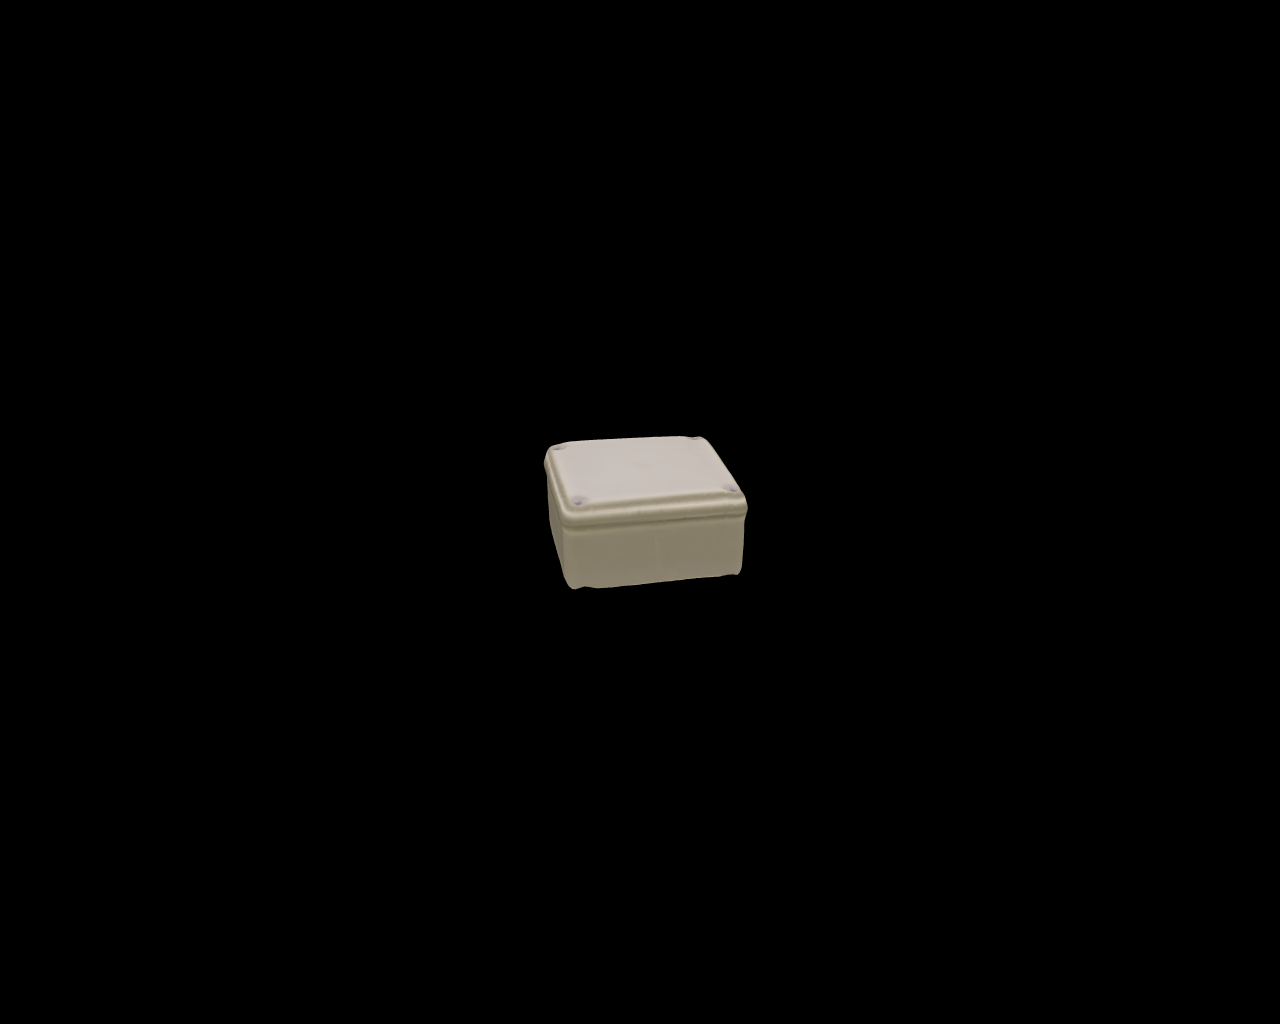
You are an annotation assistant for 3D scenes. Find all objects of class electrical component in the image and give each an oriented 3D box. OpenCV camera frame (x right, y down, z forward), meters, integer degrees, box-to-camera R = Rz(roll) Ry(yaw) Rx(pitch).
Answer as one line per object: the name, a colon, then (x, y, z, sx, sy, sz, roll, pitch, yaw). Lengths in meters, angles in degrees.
electrical component: (0.001, -0.003, 0.650, 0.109, 0.056, 0.109, -4, 24, -9)
